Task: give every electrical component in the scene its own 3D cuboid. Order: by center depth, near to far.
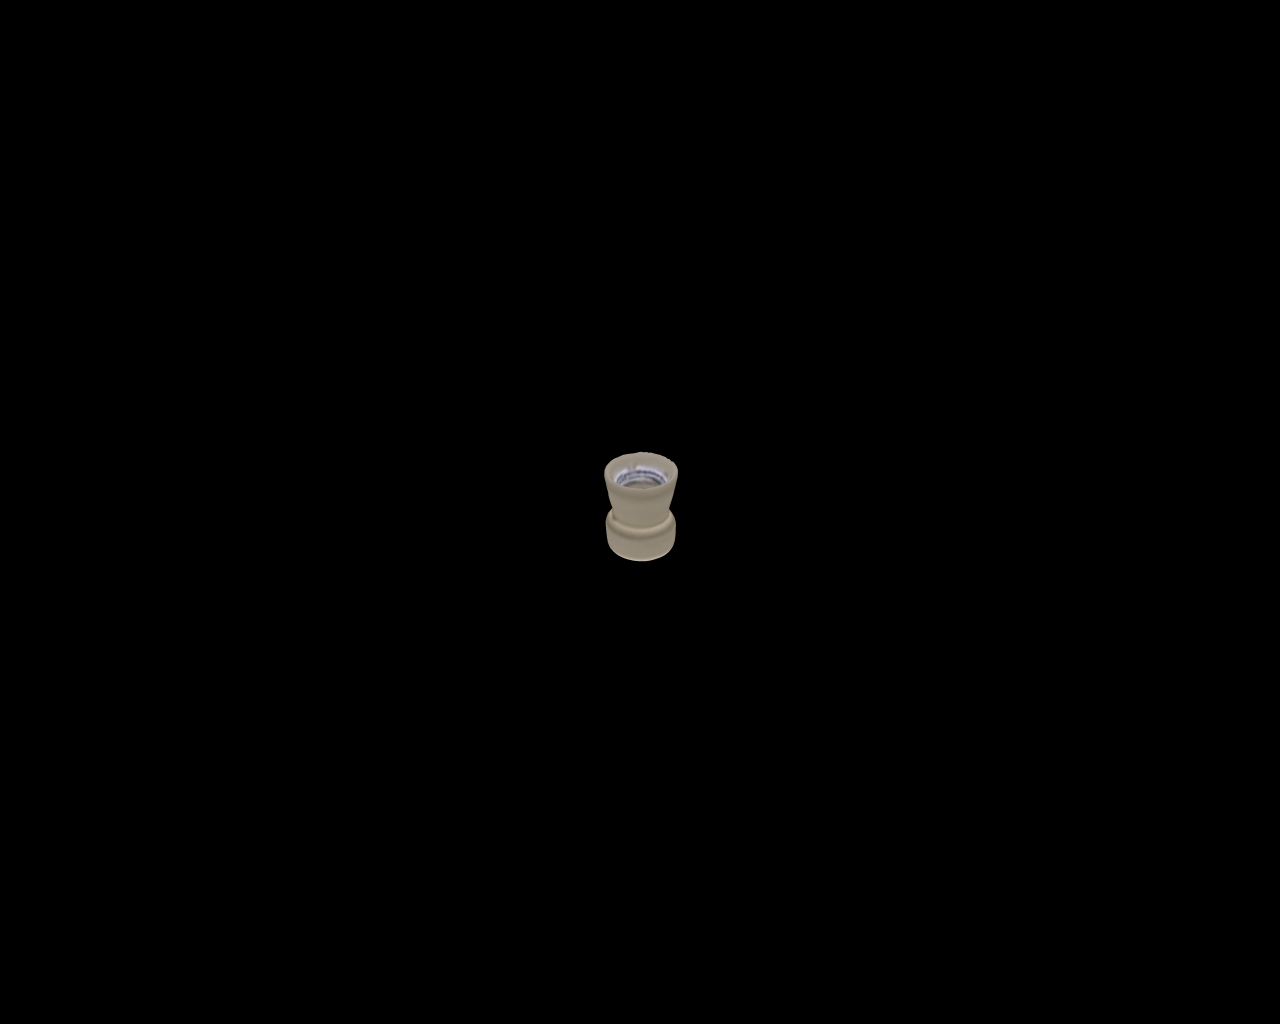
[{"bbox_3d":[0.001,-0.003,0.650,0.045,0.055,0.045,0,34,0],"label":"electrical component"}]
